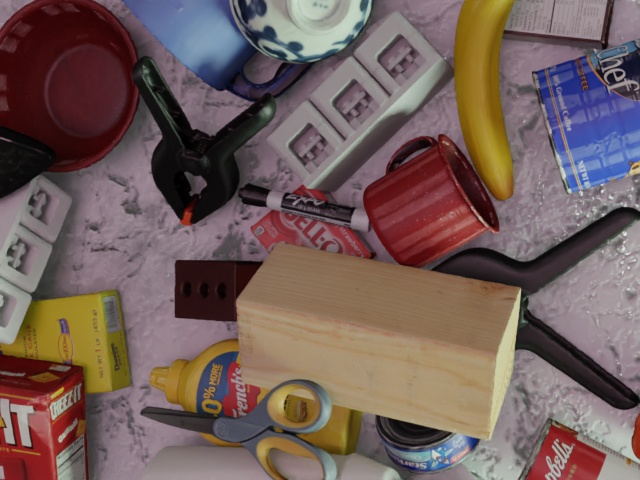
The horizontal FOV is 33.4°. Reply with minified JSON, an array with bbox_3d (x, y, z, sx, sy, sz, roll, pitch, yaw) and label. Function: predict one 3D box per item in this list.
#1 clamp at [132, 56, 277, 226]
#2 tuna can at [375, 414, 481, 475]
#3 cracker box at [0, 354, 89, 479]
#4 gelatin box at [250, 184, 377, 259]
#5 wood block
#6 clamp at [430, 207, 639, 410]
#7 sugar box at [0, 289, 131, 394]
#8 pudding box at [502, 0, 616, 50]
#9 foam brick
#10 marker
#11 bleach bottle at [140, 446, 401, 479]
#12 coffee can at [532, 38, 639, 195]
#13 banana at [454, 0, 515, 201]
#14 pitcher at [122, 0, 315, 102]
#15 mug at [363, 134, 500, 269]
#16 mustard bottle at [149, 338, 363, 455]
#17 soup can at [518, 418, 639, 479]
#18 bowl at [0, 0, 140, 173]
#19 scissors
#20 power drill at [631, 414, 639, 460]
[{"bbox_3d":[-0.095,-0.076,0.909,0.120,0.171,0.039,16,51,13],"label":"clamp"},{"bbox_3d":[0.089,0.148,0.879,0.086,0.086,0.033,-12,128,16],"label":"tuna can"},{"bbox_3d":[-0.299,0.215,0.975,0.164,0.072,0.214,6,107,15],"label":"cracker box"},{"bbox_3d":[-0.006,0.001,0.935,0.073,0.030,0.089,-39,80,13],"label":"gelatin box"},{"bbox_3d":[0.046,0.078,0.853,0.206,0.090,0.090,10,125,18],"label":"wood block"},{"bbox_3d":[0.166,0.064,0.882,0.210,0.036,0.164,-6,95,19],"label":"clamp"},{"bbox_3d":[-0.270,0.103,1.005,0.176,0.048,0.093,-8,88,15],"label":"sugar box"},{"bbox_3d":[0.186,-0.208,0.874,0.114,0.039,0.090,11,96,19],"label":"pudding box"},{"bbox_3d":[-0.084,0.043,0.933,0.078,0.051,0.053,-1,89,41],"label":"foam brick"},{"bbox_3d":[-0.013,-0.028,0.911,0.121,0.020,0.020,13,94,16],"label":"marker"},{"bbox_3d":[-0.025,0.224,0.890,0.251,0.068,0.102,-4,114,26],"label":"bleach bottle"},{"bbox_3d":[0.246,-0.103,0.823,0.140,0.102,0.103,-16,86,16],"label":"coffee can"},{"bbox_3d":[0.135,-0.129,0.862,0.037,0.070,0.198,-14,123,-20],"label":"banana"},{"bbox_3d":[-0.042,-0.245,0.902,0.243,0.149,0.145,-43,54,9],"label":"pitcher"},{"bbox_3d":[0.086,-0.037,0.885,0.082,0.093,0.117,-31,52,19],"label":"mug"},{"bbox_3d":[-0.060,0.137,0.937,0.192,0.058,0.096,9,92,16],"label":"mustard bottle"},{"bbox_3d":[0.215,0.196,0.852,0.102,0.068,0.068,26,97,13],"label":"soup can"},{"bbox_3d":[-0.228,-0.141,0.986,0.162,0.055,0.162,0,90,16],"label":"bowl"},{"bbox_3d":[-0.065,0.138,0.869,0.202,0.016,0.096,22,100,33],"label":"scissors"},{"bbox_3d":[0.347,0.104,0.818,0.184,0.057,0.188,11,93,16],"label":"power drill"}]
